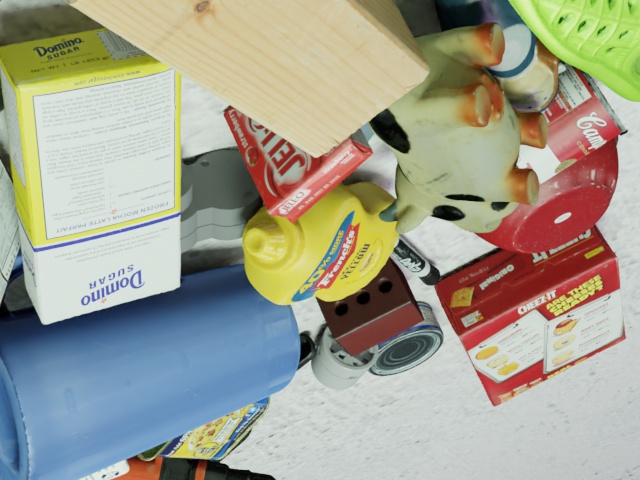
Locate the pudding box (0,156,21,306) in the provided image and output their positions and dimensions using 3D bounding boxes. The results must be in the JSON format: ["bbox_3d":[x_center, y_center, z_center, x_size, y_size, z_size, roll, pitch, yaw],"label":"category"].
[{"bbox_3d":[-0.212,-0.006,0.630,0.039,0.090,0.113,8,152,3],"label":"pudding box"}]

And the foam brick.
[{"bbox_3d":[0.045,0.060,0.954,0.078,0.053,0.051,-28,149,6],"label":"foam brick"}]

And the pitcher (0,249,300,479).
[{"bbox_3d":[-0.138,0.083,0.783,0.242,0.145,0.149,-15,149,-37],"label":"pitcher"}]

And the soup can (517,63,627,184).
[{"bbox_3d":[0.168,-0.083,0.807,0.102,0.068,0.068,-34,148,17],"label":"soup can"}]

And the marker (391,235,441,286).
[{"bbox_3d":[0.079,0.015,0.942,0.020,0.020,0.121,-33,148,13],"label":"marker"}]

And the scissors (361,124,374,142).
[{"bbox_3d":[0.055,-0.091,0.766,0.201,0.016,0.096,-15,150,-16],"label":"scissors"}]

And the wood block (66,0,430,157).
[{"bbox_3d":[-0.038,-0.134,0.565,0.091,0.090,0.205,-35,148,19],"label":"wood block"}]

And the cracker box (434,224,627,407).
[{"bbox_3d":[0.218,0.074,1.078,0.164,0.072,0.213,-28,148,4],"label":"cracker box"}]

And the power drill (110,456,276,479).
[{"bbox_3d":[-0.128,0.246,1.028,0.184,0.057,0.188,9,157,-1],"label":"power drill"}]

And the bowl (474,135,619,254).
[{"bbox_3d":[0.193,-0.037,0.906,0.162,0.055,0.162,-18,148,-12],"label":"bowl"}]

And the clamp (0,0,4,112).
[{"bbox_3d":[-0.202,-0.118,0.523,0.120,0.039,0.172,-16,150,-33],"label":"clamp"}]

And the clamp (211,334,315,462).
[{"bbox_3d":[-0.093,0.164,1.034,0.164,0.036,0.210,-11,143,-20],"label":"clamp"}]

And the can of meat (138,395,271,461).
[{"bbox_3d":[-0.103,0.148,0.929,0.083,0.057,0.102,15,126,-45],"label":"can of meat"}]

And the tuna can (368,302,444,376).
[{"bbox_3d":[0.079,0.099,1.056,0.086,0.034,0.086,-18,149,-11],"label":"tuna can"}]

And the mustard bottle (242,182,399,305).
[{"bbox_3d":[-0.005,0.001,0.763,0.096,0.058,0.191,-55,161,13],"label":"mustard bottle"}]

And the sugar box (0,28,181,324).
[{"bbox_3d":[-0.129,-0.035,0.618,0.093,0.048,0.176,-15,139,-24],"label":"sugar box"}]

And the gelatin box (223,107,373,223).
[{"bbox_3d":[-0.015,-0.068,0.680,0.073,0.089,0.030,-39,147,23],"label":"gelatin box"}]
